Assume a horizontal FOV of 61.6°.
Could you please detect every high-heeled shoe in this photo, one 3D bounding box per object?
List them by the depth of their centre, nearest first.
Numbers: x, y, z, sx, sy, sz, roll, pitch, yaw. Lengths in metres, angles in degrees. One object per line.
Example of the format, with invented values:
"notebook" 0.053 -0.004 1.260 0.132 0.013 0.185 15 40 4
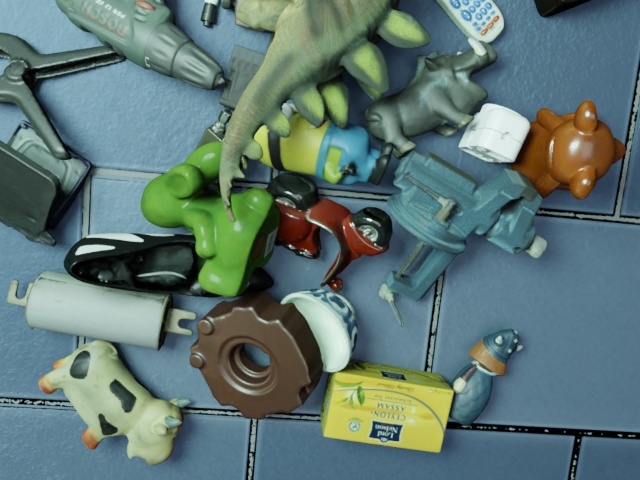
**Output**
"high-heeled shoe" -0.181 0.038 0.676 0.249 0.145 0.086 10 98 -4

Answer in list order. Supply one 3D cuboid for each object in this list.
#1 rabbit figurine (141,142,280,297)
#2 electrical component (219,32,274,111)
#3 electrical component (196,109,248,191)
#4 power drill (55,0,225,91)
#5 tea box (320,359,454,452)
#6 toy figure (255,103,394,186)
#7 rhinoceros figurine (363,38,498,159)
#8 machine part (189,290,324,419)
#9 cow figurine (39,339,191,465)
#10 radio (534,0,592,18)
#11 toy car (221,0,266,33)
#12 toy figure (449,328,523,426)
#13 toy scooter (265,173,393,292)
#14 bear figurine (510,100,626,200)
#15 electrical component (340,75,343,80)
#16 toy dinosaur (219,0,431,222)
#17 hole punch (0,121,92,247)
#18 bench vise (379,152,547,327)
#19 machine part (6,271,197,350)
"rabbit figurine" -0.144 -0.032 0.645 0.170 0.121 0.159 23 133 10
"electrical component" -0.088 -0.219 0.681 0.048 0.075 0.119 16 101 -7
"electrical component" -0.127 -0.106 0.692 0.078 0.045 0.102 46 126 -2
"power drill" -0.190 -0.311 0.650 0.232 0.086 0.207 22 101 6
"tea box" 0.092 0.232 0.763 0.170 0.068 0.098 9 97 -6
"toy figure" -0.001 -0.115 0.683 0.180 0.082 0.089 22 103 7
"rhinoceros figurine" 0.149 -0.188 0.710 0.190 0.073 0.112 -32 88 3
"machine part" -0.086 0.155 0.715 0.180 0.056 0.179 6 111 16
"cow figurine" -0.266 0.221 0.731 0.127 0.085 0.194 -33 99 7
"radio" 0.326 -0.420 0.683 0.131 0.073 0.229 -17 100 -2
"toy car" -0.068 -0.368 0.672 0.089 0.053 0.202 11 96 -13
"toy figure" 0.231 0.190 0.773 0.058 0.064 0.154 31 90 30
"toy scooter" -0.001 -0.002 0.713 0.184 0.075 0.135 23 125 14
"bear figurine" 0.321 -0.111 0.667 0.132 0.196 0.120 -4 95 -5
"electrical component" -0.020 -0.214 0.714 0.094 0.021 0.063 22 96 -7
"toy dinosaur" 0.007 -0.238 0.608 0.198 0.105 0.471 41 81 -5
"hole punch" -0.371 -0.077 0.685 0.142 0.092 0.115 33 120 -10
"bench vise" 0.169 -0.001 0.716 0.223 0.129 0.240 24 116 -17
"machine part" -0.287 0.093 0.710 0.243 0.079 0.079 11 97 -7
